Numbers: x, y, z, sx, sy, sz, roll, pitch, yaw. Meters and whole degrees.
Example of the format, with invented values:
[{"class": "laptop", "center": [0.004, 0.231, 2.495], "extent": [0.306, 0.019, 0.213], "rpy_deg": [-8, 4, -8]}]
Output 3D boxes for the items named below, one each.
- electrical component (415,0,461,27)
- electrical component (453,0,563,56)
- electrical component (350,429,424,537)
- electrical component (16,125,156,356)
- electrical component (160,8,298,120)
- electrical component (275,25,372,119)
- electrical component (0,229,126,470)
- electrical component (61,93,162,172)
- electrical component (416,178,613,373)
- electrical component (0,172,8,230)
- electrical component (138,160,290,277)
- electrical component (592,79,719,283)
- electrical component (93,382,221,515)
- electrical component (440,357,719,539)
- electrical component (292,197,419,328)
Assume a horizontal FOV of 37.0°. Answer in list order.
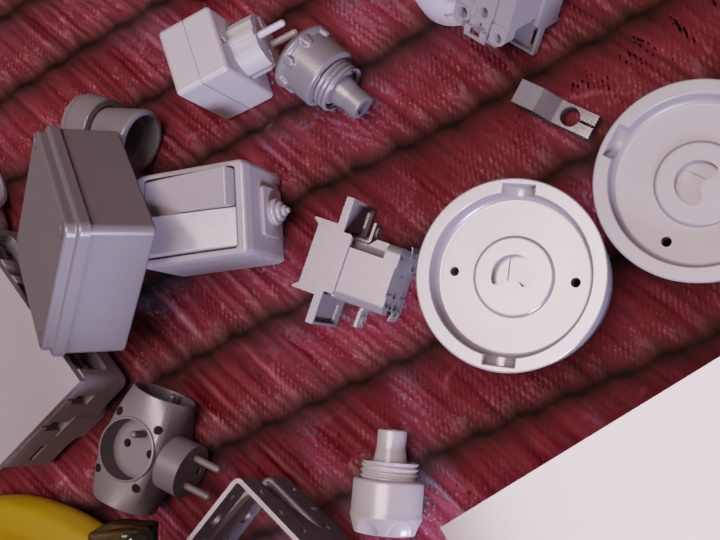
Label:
[{"class": "electrical component", "center": [0.054, -0.185, 0.665], "extent": [0.055, 0.047, 0.055], "rpy_deg": [-3, 82, 22]}, {"class": "electrical component", "center": [0.090, -0.165, 0.631], "extent": [0.042, 0.064, 0.081], "rpy_deg": [35, 138, 22]}, {"class": "electrical component", "center": [0.017, 0.126, 0.642], "extent": [0.043, 0.043, 0.062], "rpy_deg": [2, 83, 23]}, {"class": "electrical component", "center": [-0.180, -0.019, 0.695], "extent": [0.108, 0.056, 0.108], "rpy_deg": [61, 140, 41]}, {"class": "electrical component", "center": [-0.078, -0.142, 0.703], "extent": [0.077, 0.066, 0.047], "rpy_deg": [-24, 75, 18]}, {"class": "electrical component", "center": [-0.020, -0.122, 0.690], "extent": [0.062, 0.048, 0.048], "rpy_deg": [42, 100, 15]}, {"class": "electrical component", "center": [-0.243, 0.052, 0.748], "extent": [0.089, 0.062, 0.150], "rpy_deg": [-45, 69, 11]}, {"class": "electrical component", "center": [-0.173, -0.096, 0.748], "extent": [0.055, 0.045, 0.045], "rpy_deg": [19, 91, 24]}, {"class": "electrical component", "center": [0.093, 0.006, 0.617], "extent": [0.108, 0.060, 0.108], "rpy_deg": [-3, 82, 22]}, {"class": "electrical component", "center": [-0.302, -0.056, 0.791], "extent": [0.059, 0.054, 0.095], "rpy_deg": [-30, 73, 16]}, {"class": "electrical component", "center": [-0.093, -0.034, 0.698], "extent": [0.096, 0.061, 0.061], "rpy_deg": [-7, 80, 21]}, {"class": "electrical component", "center": [0.186, -0.043, 0.585], "extent": [0.108, 0.060, 0.108], "rpy_deg": [-3, 82, 22]}, {"class": "electrical component", "center": [-0.126, 0.123, 0.701], "extent": [0.079, 0.044, 0.077], "rpy_deg": [22, 92, 23]}, {"class": "electrical component", "center": [0.154, 0.136, 0.575], "extent": [0.186, 0.060, 0.105], "rpy_deg": [-35, 72, 15]}, {"class": "electrical component", "center": [0.000, 0.000, 0.667], "extent": [0.064, 0.042, 0.081], "rpy_deg": [19, 91, 19]}]
